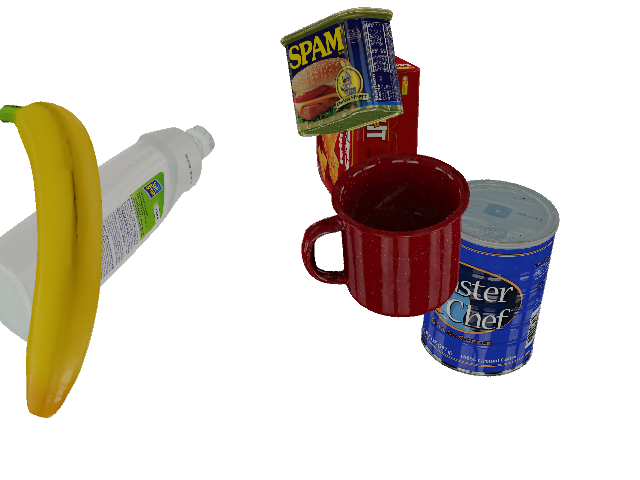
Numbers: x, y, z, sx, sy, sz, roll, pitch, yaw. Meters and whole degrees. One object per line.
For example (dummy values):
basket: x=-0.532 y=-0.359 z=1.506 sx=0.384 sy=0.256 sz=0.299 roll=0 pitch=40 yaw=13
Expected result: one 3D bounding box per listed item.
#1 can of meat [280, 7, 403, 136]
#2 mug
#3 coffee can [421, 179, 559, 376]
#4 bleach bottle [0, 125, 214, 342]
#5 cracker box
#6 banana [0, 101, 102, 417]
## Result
can of meat: x=0.018 y=-0.137 z=0.885 sx=0.057 sy=0.084 sz=0.102 roll=-6 pitch=-4 yaw=-41
mug: x=0.044 y=0.001 z=0.737 sx=0.117 sy=0.081 sz=0.093 roll=-13 pitch=40 yaw=-10
coffee can: x=0.145 y=0.032 z=0.932 sx=0.103 sy=0.140 sz=0.103 roll=2 pitch=33 yaw=-2
bleach bottle: x=-0.188 y=-0.021 z=0.964 sx=0.068 sy=0.102 sz=0.250 roll=30 pitch=53 yaw=23
cracker box: x=0.045 y=-0.116 z=1.127 sx=0.072 sy=0.164 sz=0.214 roll=-3 pitch=18 yaw=-8
banana: x=-0.149 y=-0.003 z=0.605 sx=0.037 sy=0.198 sz=0.070 roll=6 pitch=-27 yaw=-36
